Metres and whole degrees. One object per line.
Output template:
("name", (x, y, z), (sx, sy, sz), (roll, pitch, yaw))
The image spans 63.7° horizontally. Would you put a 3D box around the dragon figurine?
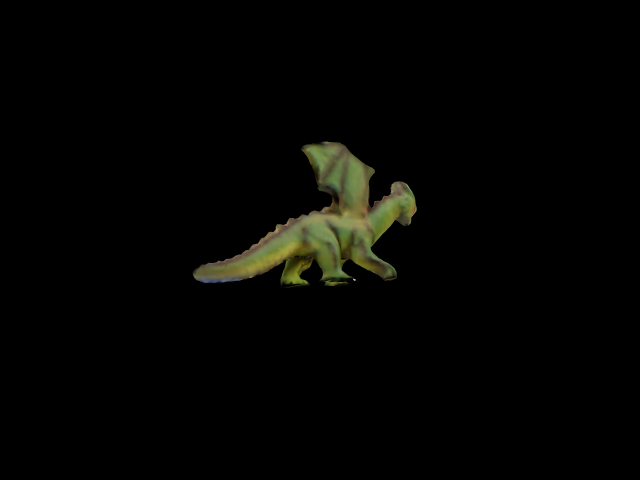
("dragon figurine", (0.003, -0.043, 0.850), (0.410, 0.245, 0.121), (4, -10, -28))
